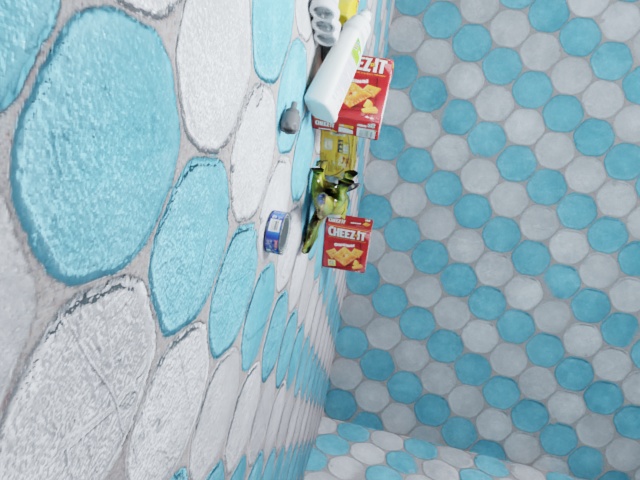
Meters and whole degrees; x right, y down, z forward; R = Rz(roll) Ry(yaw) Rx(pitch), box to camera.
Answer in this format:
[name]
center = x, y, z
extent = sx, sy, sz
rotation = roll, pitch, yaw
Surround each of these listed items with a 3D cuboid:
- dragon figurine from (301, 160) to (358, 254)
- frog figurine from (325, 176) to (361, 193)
[dragon figurine]
center = 0.004, -0.068, 1.351
extent = 0.418, 0.122, 0.238
rotation = -62, 169, -63
[frog figurine]
center = 0.052, -0.220, 1.581
extent = 0.160, 0.122, 0.138
rotation = 65, 19, 1
